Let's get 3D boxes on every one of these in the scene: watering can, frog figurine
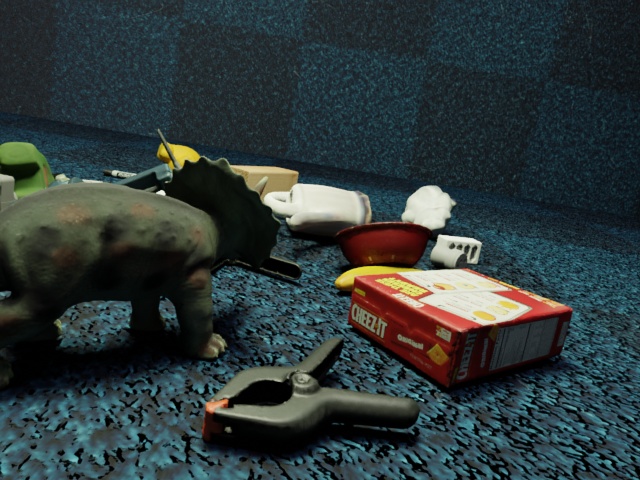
[{"bbox_3d":[0.003,-0.053,1.052,0.224,0.103,0.351,6,12,-14],"label":"watering can"},{"bbox_3d":[0.268,-0.067,1.302,0.136,0.122,0.161,-21,6,29],"label":"frog figurine"}]
